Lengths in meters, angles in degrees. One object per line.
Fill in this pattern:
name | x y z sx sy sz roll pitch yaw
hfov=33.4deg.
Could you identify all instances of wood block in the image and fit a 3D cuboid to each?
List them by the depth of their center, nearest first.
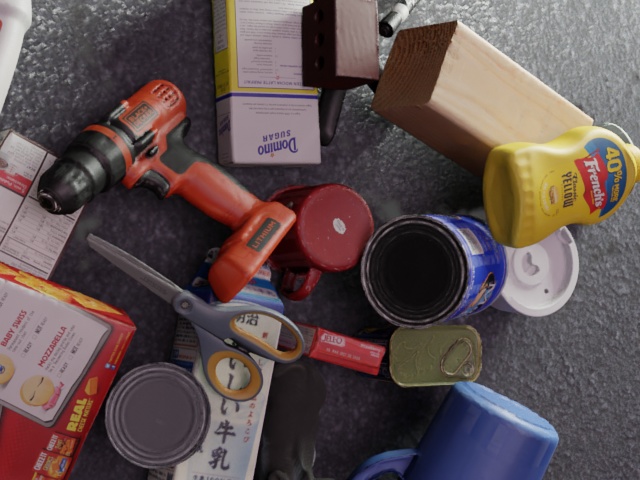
wood block | 0.163 -0.125 1.060 0.205 0.091 0.090 28 77 -33

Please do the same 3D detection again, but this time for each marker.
marker | 0.090 -0.240 1.071 0.020 0.020 0.121 49 52 -16

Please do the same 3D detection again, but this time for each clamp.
clamp | 0.039 -0.179 1.052 0.120 0.039 0.171 -5 92 -39

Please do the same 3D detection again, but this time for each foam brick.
foam brick | 0.019 -0.182 0.986 0.051 0.053 0.078 0 86 -34

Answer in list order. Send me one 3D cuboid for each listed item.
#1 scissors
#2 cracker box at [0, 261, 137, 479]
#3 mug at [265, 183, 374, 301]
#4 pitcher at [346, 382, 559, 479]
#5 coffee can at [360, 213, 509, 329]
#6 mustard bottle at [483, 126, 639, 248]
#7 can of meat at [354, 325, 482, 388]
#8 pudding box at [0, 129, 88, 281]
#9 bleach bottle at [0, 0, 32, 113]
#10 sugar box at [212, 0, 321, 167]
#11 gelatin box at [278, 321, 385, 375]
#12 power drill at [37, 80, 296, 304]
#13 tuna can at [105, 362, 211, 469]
scissors | -0.112 0.071 0.880 0.201 0.016 0.096 21 104 -13
cracker box | -0.279 0.098 0.848 0.213 0.072 0.164 24 92 -23
mug | -0.007 0.001 0.995 0.093 0.082 0.117 27 76 -23
pitcher | 0.108 0.253 0.977 0.149 0.145 0.243 22 96 -50
coffee can | 0.111 0.026 1.004 0.140 0.103 0.103 -4 89 -66
mustard bottle | 0.247 -0.059 1.031 0.191 0.058 0.096 -16 108 -29
can of meat | 0.091 0.111 1.036 0.101 0.084 0.057 1 86 -26
pudding box | -0.251 -0.025 0.901 0.090 0.039 0.113 30 78 -25
bleach bottle | -0.304 -0.134 0.865 0.102 0.068 0.251 16 74 -4
sugar box | -0.051 -0.157 1.002 0.093 0.048 0.176 -1 91 -27
gelatin box | 0.008 0.098 0.992 0.073 0.089 0.030 19 83 -24
power drill | -0.124 -0.035 0.905 0.187 0.057 0.184 42 46 -5
tuna can | -0.133 0.144 0.877 0.086 0.034 0.086 1 83 -8
